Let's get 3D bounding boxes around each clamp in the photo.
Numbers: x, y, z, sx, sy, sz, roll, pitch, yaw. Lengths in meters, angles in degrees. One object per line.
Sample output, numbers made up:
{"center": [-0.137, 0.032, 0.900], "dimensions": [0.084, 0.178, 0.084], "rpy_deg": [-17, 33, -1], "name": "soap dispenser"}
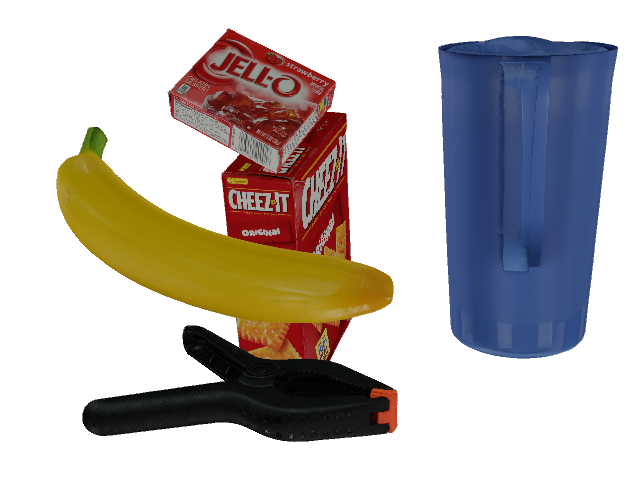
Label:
{"center": [-0.045, 0.105, 0.777], "dimensions": [0.210, 0.036, 0.164], "rpy_deg": [3, 19, 13], "name": "clamp"}

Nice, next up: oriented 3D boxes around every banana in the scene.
{"center": [-0.062, -0.001, 0.518], "dimensions": [0.198, 0.069, 0.037], "rpy_deg": [28, -29, 22], "name": "banana"}

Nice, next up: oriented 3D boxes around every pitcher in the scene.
{"center": [0.155, -0.034, 0.827], "dimensions": [0.149, 0.243, 0.145], "rpy_deg": [-11, 18, -32], "name": "pitcher"}

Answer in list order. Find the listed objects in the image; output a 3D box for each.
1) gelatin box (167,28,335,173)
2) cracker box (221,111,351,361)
{"center": [-0.046, -0.096, 0.720], "dimensions": [0.089, 0.073, 0.030], "rpy_deg": [29, -32, 13], "name": "gelatin box"}
{"center": [-0.021, 0.009, 0.956], "dimensions": [0.072, 0.214, 0.164], "rpy_deg": [5, 27, 15], "name": "cracker box"}
